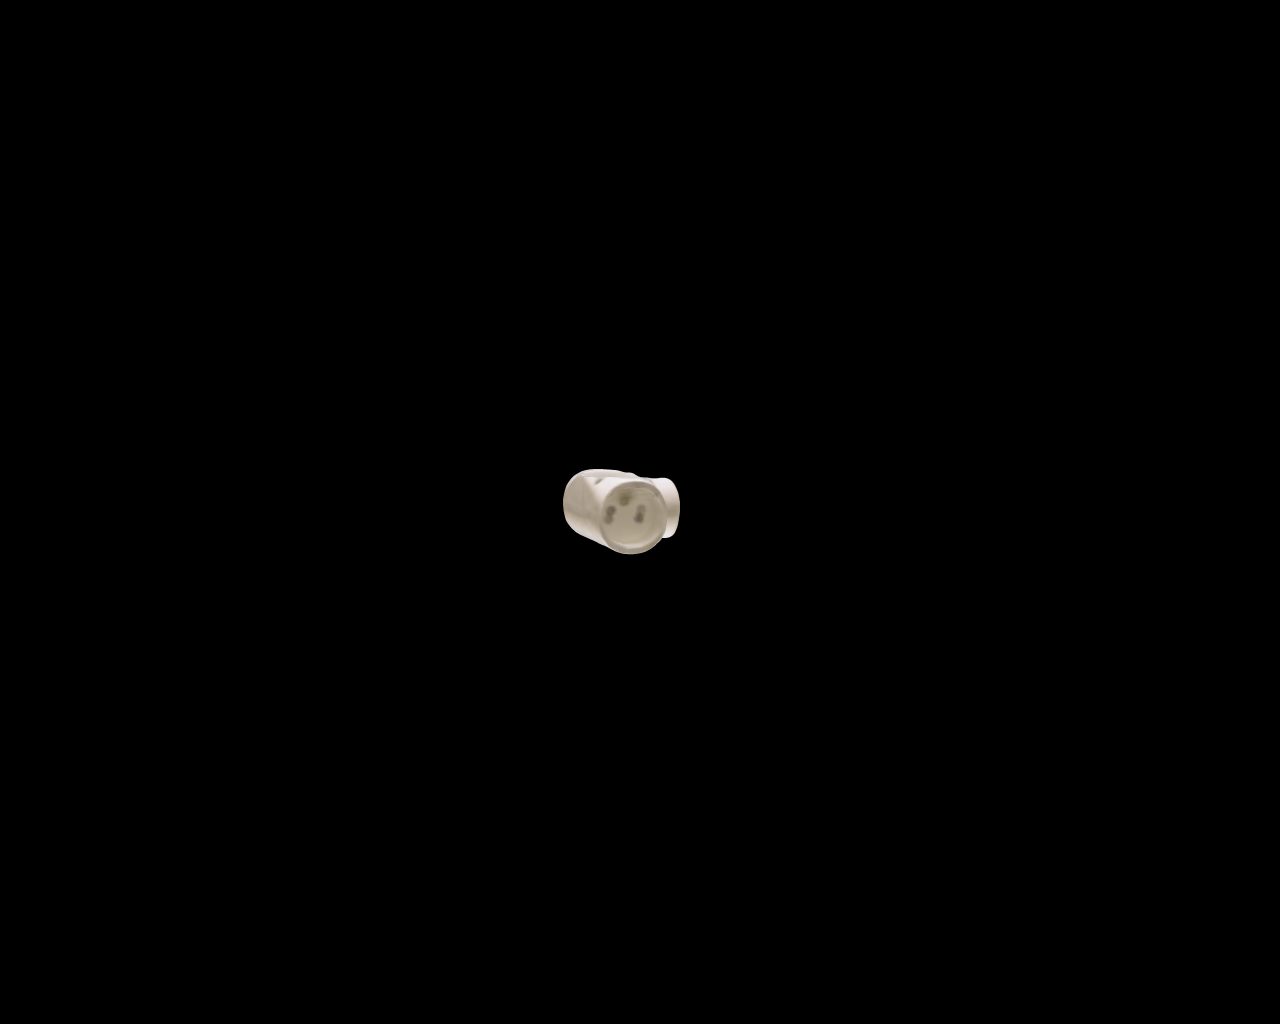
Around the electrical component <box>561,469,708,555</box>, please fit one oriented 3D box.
[{"bbox_3d":[0.001,-0.003,0.650,0.079,0.044,0.077,-3,8,-19],"label":"electrical component"}]
